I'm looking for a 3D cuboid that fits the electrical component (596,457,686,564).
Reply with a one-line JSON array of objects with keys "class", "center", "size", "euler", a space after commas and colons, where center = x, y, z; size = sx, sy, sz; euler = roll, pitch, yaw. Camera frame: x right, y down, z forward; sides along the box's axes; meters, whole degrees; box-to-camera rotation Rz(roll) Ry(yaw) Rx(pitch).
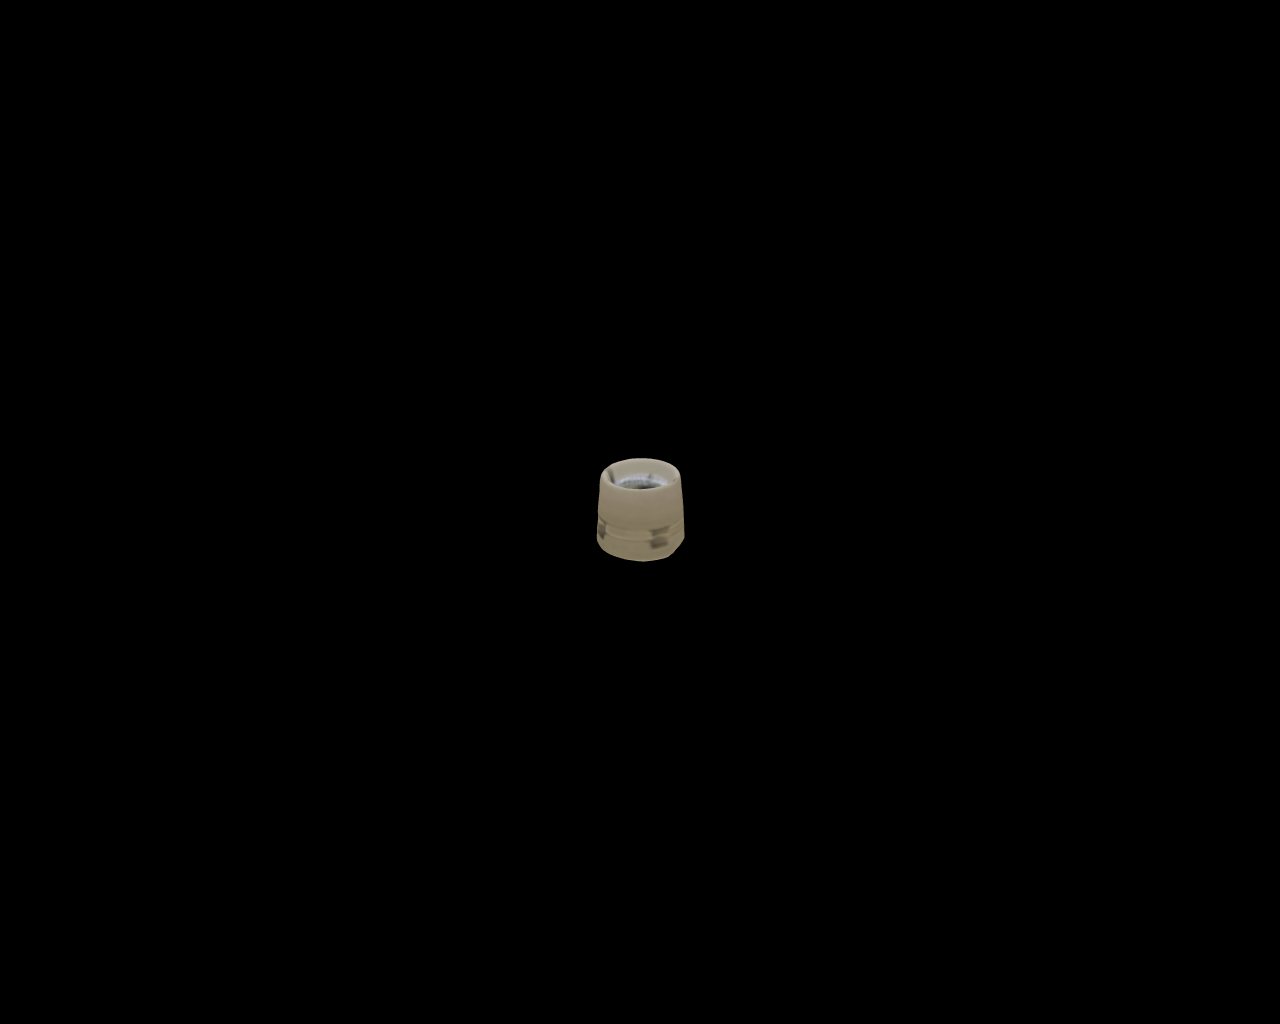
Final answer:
[{"class": "electrical component", "center": [0.001, -0.003, 0.650], "size": [0.055, 0.047, 0.055], "euler": [0, 27, 0]}]
